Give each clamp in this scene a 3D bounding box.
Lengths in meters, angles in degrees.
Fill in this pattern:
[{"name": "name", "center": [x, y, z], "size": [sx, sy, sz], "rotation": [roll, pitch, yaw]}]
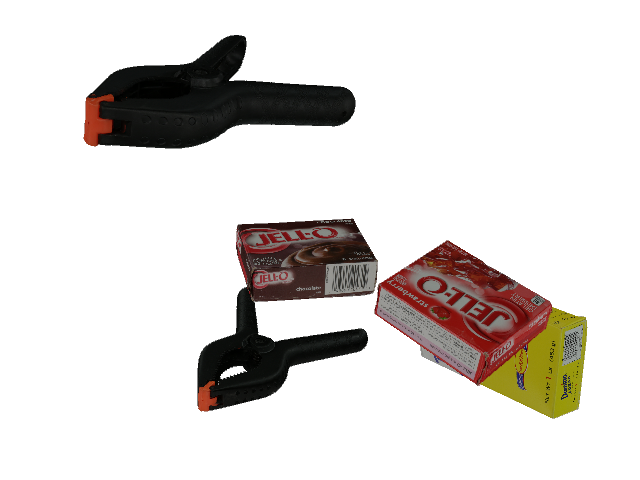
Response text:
[{"name": "clamp", "center": [-0.076, -0.094, 0.664], "size": [0.171, 0.039, 0.120], "rotation": [-11, 29, -35]}, {"name": "clamp", "center": [-0.054, 0.120, 1.124], "size": [0.165, 0.036, 0.209], "rotation": [14, 29, 19]}]

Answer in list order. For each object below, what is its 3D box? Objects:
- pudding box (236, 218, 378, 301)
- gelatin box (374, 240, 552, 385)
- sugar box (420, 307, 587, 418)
[{"name": "pudding box", "center": [-0.014, 0.016, 0.950], "size": [0.113, 0.039, 0.090], "rotation": [-1, 27, -13]}, {"name": "gelatin box", "center": [0.092, 0.044, 0.689], "size": [0.089, 0.030, 0.073], "rotation": [33, 45, 30]}, {"name": "sugar box", "center": [0.172, 0.095, 1.032], "size": [0.048, 0.093, 0.177], "rotation": [-12, 22, -40]}]
